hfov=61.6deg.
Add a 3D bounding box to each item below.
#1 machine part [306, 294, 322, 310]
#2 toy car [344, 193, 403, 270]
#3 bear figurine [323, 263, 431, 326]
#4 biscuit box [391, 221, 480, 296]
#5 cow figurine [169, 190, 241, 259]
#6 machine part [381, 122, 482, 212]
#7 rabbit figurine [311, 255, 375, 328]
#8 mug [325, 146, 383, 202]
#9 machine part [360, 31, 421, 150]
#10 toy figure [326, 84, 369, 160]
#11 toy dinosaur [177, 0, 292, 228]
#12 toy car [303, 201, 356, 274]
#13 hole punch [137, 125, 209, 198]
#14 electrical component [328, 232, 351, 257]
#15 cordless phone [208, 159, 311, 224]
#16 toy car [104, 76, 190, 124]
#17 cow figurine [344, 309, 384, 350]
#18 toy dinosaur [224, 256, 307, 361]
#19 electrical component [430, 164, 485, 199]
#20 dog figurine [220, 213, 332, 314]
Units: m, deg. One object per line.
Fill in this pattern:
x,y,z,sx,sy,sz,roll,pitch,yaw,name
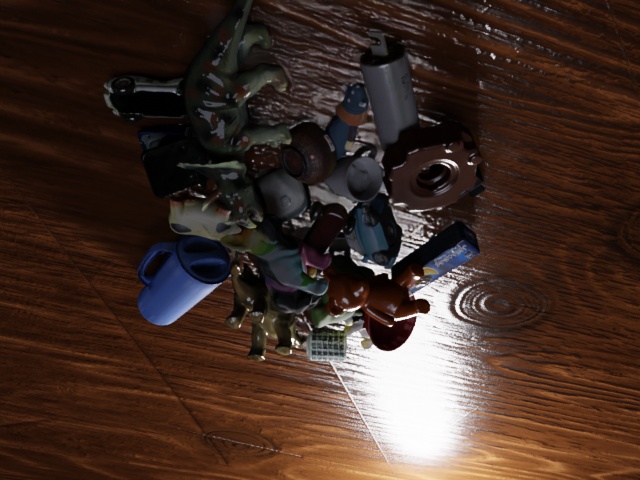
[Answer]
-0.041,0.088,1.189,0.039,0.139,0.084,-12,135,-25,machine part
0.100,-0.018,1.103,0.103,0.109,0.161,-6,126,32,toy car
0.111,0.104,1.109,0.196,0.120,0.132,18,144,-31,bear figurine
0.249,0.044,1.176,0.059,0.063,0.202,33,127,-26,biscuit box
-0.215,-0.031,1.116,0.195,0.085,0.127,11,127,-11,cow figurine
0.194,-0.122,0.941,0.179,0.056,0.179,-7,141,-5,machine part
0.052,0.106,1.205,0.159,0.121,0.170,2,135,-8,rabbit figurine
0.059,-0.127,1.008,0.080,0.109,0.107,26,173,-31,mug
0.123,-0.237,0.910,0.079,0.079,0.242,-10,131,12,machine part
0.047,-0.211,0.951,0.064,0.058,0.154,32,133,2,toy figure
-0.155,-0.221,0.873,0.192,0.131,0.404,-19,124,-18,toy dinosaur
-0.002,-0.003,1.091,0.089,0.053,0.202,19,137,-13,toy car
-0.278,-0.156,1.014,0.116,0.092,0.142,-21,132,-17,hole punch
0.040,0.004,1.177,0.063,0.021,0.093,-2,132,4,electrical component
-0.115,-0.114,1.037,0.147,0.089,0.184,-24,123,23,cordless phone
-0.275,-0.246,0.938,0.202,0.056,0.073,2,140,2,toy car
0.105,0.195,1.321,0.098,0.068,0.167,-31,128,20,cow figurine
-0.107,0.165,1.211,0.105,0.198,0.470,-5,142,13,toy dinosaur
0.275,-0.114,1.040,0.075,0.048,0.119,-32,122,29,electrical component
-0.095,0.037,1.041,0.219,0.108,0.191,30,136,-15,dog figurine
